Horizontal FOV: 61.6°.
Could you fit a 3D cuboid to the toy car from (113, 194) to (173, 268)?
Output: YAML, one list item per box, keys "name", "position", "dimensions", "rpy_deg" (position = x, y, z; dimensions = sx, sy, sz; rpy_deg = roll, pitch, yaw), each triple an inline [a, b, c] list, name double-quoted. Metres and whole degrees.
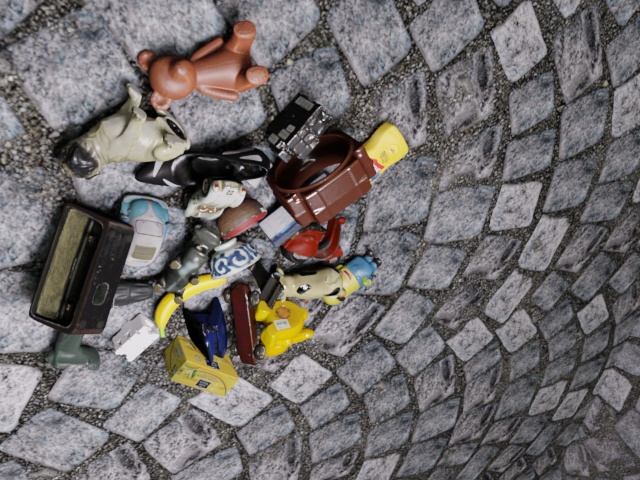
- name: "toy car"
  position: [-0.363, -0.004, 1.075]
  dimensions: [0.109, 0.103, 0.161]
  rpy_deg: [13, 110, -35]

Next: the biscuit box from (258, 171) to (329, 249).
- name: "biscuit box"
  position: [-0.044, -0.069, 1.226]
  dimensions: [0.203, 0.059, 0.062]
  rpy_deg: [-38, 166, -7]

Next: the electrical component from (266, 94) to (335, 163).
- name: "electrical component"
  position: [-0.048, -0.226, 1.106]
  dimensions: [0.134, 0.115, 0.058]
  rpy_deg: [-48, 127, 5]

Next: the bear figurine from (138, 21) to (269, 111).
- name: "bear figurine"
  position: [-0.211, -0.306, 0.956]
  dimensions: [0.196, 0.132, 0.120]
  rpy_deg: [-14, 92, -27]

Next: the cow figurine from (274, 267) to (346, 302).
- name: "cow figurine"
  position: [-0.040, 0.112, 1.321]
  dimensions: [0.195, 0.085, 0.127]
  rpy_deg: [-8, 164, 8]

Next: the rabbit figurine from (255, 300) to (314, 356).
- name: "rabbit figurine"
  position: [-0.104, 0.233, 1.394]
  dimensions: [0.162, 0.122, 0.173]
  rpy_deg: [-13, 140, -34]

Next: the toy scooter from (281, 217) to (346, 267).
- name: "toy scooter"
  position: [-0.003, -0.004, 1.304]
  dimensions: [0.184, 0.075, 0.135]
  rpy_deg: [12, 114, -39]

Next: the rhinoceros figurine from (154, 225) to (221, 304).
- name: "rhinoceros figurine"
  position: [-0.281, 0.050, 1.157]
  dimensions: [0.073, 0.112, 0.190]
  rpy_deg: [35, 114, -12]

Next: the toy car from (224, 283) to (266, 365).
- name: "toy car"
  position: [-0.177, 0.202, 1.293]
  dimensions: [0.053, 0.089, 0.202]
  rpy_deg: [-28, 114, -61]

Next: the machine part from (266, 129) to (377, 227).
- name: "machine part"
  position: [-0.001, -0.137, 1.133]
  dimensions: [0.201, 0.202, 0.087]
  rpy_deg: [-36, 128, -5]

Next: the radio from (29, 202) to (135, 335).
- name: "radio"
  position: [-0.441, 0.057, 1.000]
  dimensions: [0.073, 0.131, 0.229]
  rpy_deg: [17, 91, -64]

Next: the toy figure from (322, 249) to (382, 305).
- name: "toy figure"
  position: [0.080, 0.103, 1.418]
  dimensions: [0.180, 0.082, 0.089]
  rpy_deg: [-34, 129, -11]

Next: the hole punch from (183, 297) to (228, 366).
- name: "hole punch"
  position: [-0.256, 0.213, 1.275]
  dimensions: [0.092, 0.116, 0.142]
  rpy_deg: [-20, 129, -28]

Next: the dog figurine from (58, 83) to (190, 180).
- name: "dog figurine"
  position: [-0.357, -0.165, 0.990]
  dimensions: [0.190, 0.121, 0.172]
  rpy_deg: [-37, 130, 15]

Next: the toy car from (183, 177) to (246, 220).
- name: "toy car"
  position: [-0.214, -0.080, 1.067]
  dimensions: [0.073, 0.202, 0.056]
  rpy_deg: [5, 78, -32]

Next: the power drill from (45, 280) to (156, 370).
- name: "power drill"
  position: [-0.482, 0.174, 1.135]
  dimensions: [0.232, 0.086, 0.207]
  rpy_deg: [8, 119, -32]

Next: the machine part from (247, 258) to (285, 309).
- name: "machine part"
  position: [-0.129, 0.092, 1.249]
  dimensions: [0.039, 0.139, 0.084]
  rpy_deg: [1, 128, -36]

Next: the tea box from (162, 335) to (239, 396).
- name: "tea box"
  position: [-0.293, 0.311, 1.324]
  dimensions: [0.068, 0.098, 0.169]
  rpy_deg: [-49, 133, 7]

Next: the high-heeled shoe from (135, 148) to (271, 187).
- name: "high-heeled shoe"
  position: [-0.223, -0.129, 1.045]
  dimensions: [0.249, 0.145, 0.086]
  rpy_deg: [-21, 127, -19]
